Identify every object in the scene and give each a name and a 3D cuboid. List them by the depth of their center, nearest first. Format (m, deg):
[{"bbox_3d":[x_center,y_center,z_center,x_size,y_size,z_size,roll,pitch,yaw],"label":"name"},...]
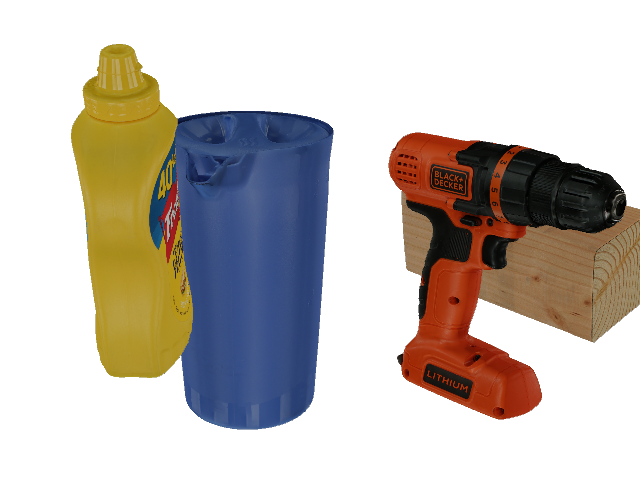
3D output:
[{"bbox_3d":[-0.108,-0.021,0.616,0.058,0.192,0.096,2,33,3],"label":"mustard bottle"},{"bbox_3d":[0.122,0.024,0.744,0.057,0.188,0.185,-11,21,-40],"label":"power drill"},{"bbox_3d":[-0.053,0.019,0.862,0.149,0.243,0.145,-8,22,-24],"label":"pitcher"},{"bbox_3d":[0.181,0.002,0.961,0.090,0.090,0.206,-29,36,-36],"label":"wood block"}]
